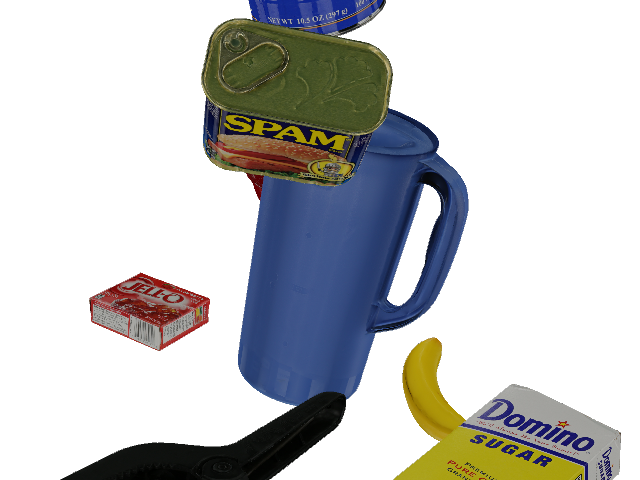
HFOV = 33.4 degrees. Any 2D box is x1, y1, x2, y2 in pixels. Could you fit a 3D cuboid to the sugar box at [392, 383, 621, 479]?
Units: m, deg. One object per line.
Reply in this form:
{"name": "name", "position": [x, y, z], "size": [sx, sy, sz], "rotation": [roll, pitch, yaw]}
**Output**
{"name": "sugar box", "position": [0.112, 0.167, 0.709], "size": [0.176, 0.048, 0.093], "rotation": [-33, 39, -33]}

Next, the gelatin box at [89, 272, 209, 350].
{"name": "gelatin box", "position": [-0.162, 0.065, 1.010], "size": [0.089, 0.030, 0.073], "rotation": [19, 27, 28]}

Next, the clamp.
{"name": "clamp", "position": [-0.051, 0.132, 0.575], "size": [0.209, 0.036, 0.165], "rotation": [-1, 20, -14]}

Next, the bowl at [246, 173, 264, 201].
{"name": "bowl", "position": [-0.010, -0.055, 1.248], "size": [0.162, 0.055, 0.162], "rotation": [6, 27, -3]}

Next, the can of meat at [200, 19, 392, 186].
{"name": "can of meat", "position": [-0.018, -0.074, 0.611], "size": [0.102, 0.057, 0.084], "rotation": [10, -21, -4]}

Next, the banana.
{"name": "banana", "position": [0.121, 0.162, 1.141], "size": [0.069, 0.037, 0.198], "rotation": [11, 25, -18]}

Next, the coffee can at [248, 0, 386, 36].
{"name": "coffee can", "position": [-0.014, -0.227, 0.759], "size": [0.103, 0.140, 0.103], "rotation": [-9, 37, 7]}

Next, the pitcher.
{"name": "pitcher", "position": [0.014, 0.015, 0.869], "size": [0.144, 0.243, 0.149], "rotation": [5, 24, -18]}
